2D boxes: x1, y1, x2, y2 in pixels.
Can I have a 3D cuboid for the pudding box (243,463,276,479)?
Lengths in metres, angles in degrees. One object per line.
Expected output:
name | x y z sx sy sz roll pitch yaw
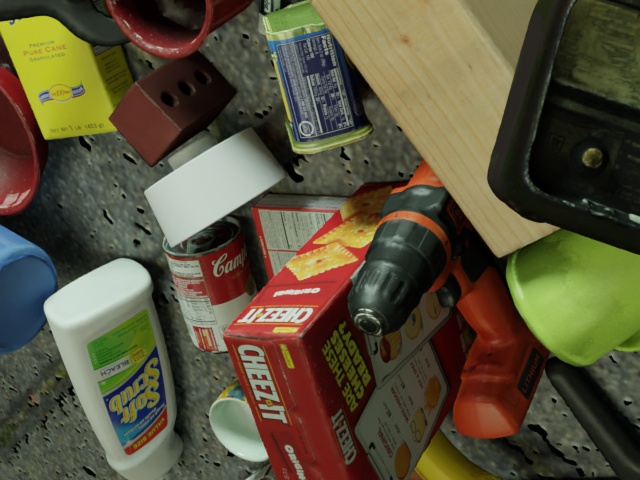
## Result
pudding box | -0.029 0.273 1.051 0.113 0.039 0.090 46 132 -3

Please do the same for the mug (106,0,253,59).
mug | -0.104 -0.193 0.764 0.117 0.081 0.093 30 131 13

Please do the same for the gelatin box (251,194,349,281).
gelatin box | -0.006 0.001 0.864 0.089 0.030 0.073 3 119 31

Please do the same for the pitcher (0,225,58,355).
pitcher | -0.373 0.018 1.005 0.243 0.149 0.145 21 137 31

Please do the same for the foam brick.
foam brick | -0.115 -0.104 0.832 0.053 0.078 0.051 47 134 -2

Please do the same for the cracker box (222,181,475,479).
cracker box | 0.031 0.076 0.764 0.072 0.213 0.164 -2 118 33

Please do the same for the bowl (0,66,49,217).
bowl | -0.301 -0.104 0.967 0.162 0.055 0.162 17 127 23

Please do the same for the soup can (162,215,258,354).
soup can | -0.089 0.038 0.917 0.069 0.068 0.102 5 122 30

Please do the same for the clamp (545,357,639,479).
clamp | 0.241 0.199 0.829 0.210 0.036 0.165 32 133 17

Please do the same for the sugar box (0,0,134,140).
sugar box | -0.216 -0.173 0.873 0.093 0.048 0.176 -3 119 33

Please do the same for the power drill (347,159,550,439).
power drill | 0.094 0.048 0.739 0.057 0.184 0.187 -3 127 36

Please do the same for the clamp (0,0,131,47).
clamp | -0.185 -0.205 0.801 0.171 0.039 0.120 10 110 -14

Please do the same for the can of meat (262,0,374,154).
can of meat | -0.004 -0.116 0.739 0.057 0.102 0.084 -15 112 0

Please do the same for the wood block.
wood block | 0.101 -0.105 0.683 0.090 0.090 0.206 -31 100 42

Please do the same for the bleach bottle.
bleach bottle | -0.181 0.146 1.039 0.068 0.102 0.251 34 146 47

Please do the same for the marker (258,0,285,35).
marker | -0.033 -0.203 0.753 0.020 0.020 0.121 20 128 21

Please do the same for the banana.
banana | 0.106 0.169 0.861 0.198 0.069 0.037 37 161 20
